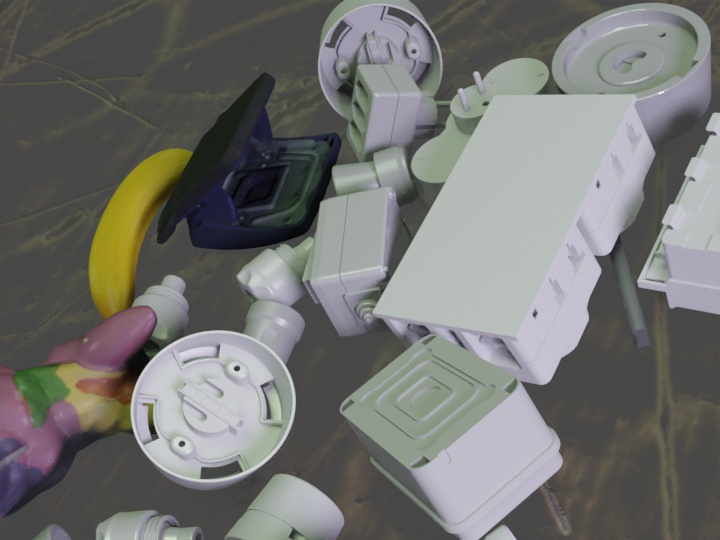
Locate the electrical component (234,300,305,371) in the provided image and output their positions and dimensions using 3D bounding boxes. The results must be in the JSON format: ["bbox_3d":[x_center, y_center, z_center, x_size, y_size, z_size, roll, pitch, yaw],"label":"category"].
[{"bbox_3d":[-0.063,0.050,0.733,0.040,0.040,0.046,2,55,28],"label":"electrical component"}]

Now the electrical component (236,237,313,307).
[{"bbox_3d":[-0.054,0.002,0.771,0.062,0.043,0.043,-40,44,-15],"label":"electrical component"}]

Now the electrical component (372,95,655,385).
[{"bbox_3d":[0.104,-0.023,0.687,0.105,0.060,0.186,8,58,41],"label":"electrical component"}]

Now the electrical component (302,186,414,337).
[{"bbox_3d":[0.000,0.000,0.732,0.061,0.061,0.096,-11,45,17],"label":"electrical component"}]

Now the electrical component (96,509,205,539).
[{"bbox_3d":[-0.125,0.166,0.648,0.062,0.043,0.043,-9,46,16],"label":"electrical component"}]

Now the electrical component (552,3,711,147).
[{"bbox_3d":[0.196,-0.131,0.762,0.108,0.060,0.108,-14,44,14],"label":"electrical component"}]

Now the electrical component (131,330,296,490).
[{"bbox_3d":[-0.092,0.088,0.670,0.099,0.064,0.099,3,67,-8],"label":"electrical component"}]

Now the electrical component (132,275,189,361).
[{"bbox_3d":[-0.146,0.032,0.788,0.043,0.043,0.062,-4,46,23],"label":"electrical component"}]

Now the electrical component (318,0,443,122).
[{"bbox_3d":[0.015,-0.171,0.867,0.099,0.099,0.064,-19,37,9],"label":"electrical component"}]

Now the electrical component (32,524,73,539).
[{"bbox_3d":[-0.203,0.189,0.663,0.055,0.045,0.045,-29,43,-2],"label":"electrical component"}]

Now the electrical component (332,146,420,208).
[{"bbox_3d":[0.012,-0.064,0.800,0.055,0.045,0.045,-17,44,10],"label":"electrical component"}]

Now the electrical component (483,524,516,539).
[{"bbox_3d":[0.067,0.162,0.561,0.046,0.040,0.040,-33,43,2],"label":"electrical component"}]

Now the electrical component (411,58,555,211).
[{"bbox_3d":[0.088,-0.110,0.785,0.052,0.073,0.138,23,62,40],"label":"electrical component"}]

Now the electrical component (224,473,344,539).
[{"bbox_3d":[-0.042,0.150,0.615,0.055,0.055,0.047,12,52,35],"label":"electrical component"}]

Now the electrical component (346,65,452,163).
[{"bbox_3d":[0.036,-0.120,0.833,0.077,0.065,0.047,-4,40,-18],"label":"electrical component"}]

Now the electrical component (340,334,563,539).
[{"bbox_3d":[0.049,0.091,0.600,0.078,0.057,0.113,-38,23,-12],"label":"electrical component"}]

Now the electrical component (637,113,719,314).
[{"bbox_3d":[0.226,-0.038,0.655,0.079,0.063,0.121,11,55,34],"label":"electrical component"}]
